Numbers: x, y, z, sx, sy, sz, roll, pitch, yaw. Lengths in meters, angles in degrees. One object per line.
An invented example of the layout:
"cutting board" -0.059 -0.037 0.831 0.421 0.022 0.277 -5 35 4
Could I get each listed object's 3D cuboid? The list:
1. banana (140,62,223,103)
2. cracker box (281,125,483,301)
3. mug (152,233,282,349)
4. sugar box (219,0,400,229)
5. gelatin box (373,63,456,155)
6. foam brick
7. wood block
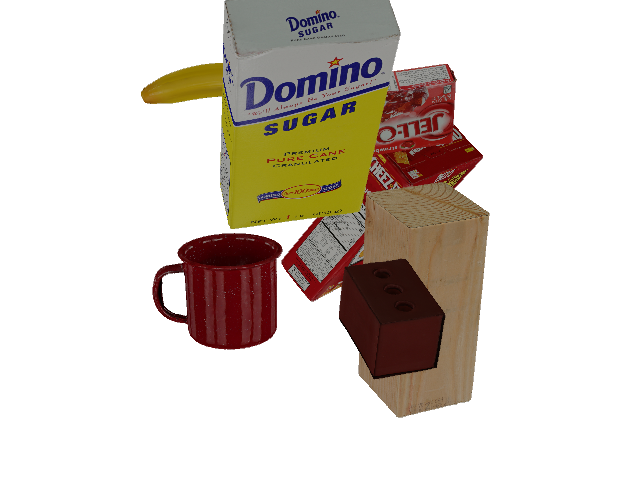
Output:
"banana" -0.095 -0.165 1.149 0.198 0.037 0.069 9 44 18
"cracker box" 0.069 -0.037 1.253 0.163 0.072 0.214 -24 -21 -50
"mug" -0.092 0.047 0.959 0.117 0.081 0.093 -3 19 -8
"sugar box" -0.012 -0.074 0.645 0.093 0.048 0.176 -9 -28 -10
"gelatin box" 0.073 -0.114 0.941 0.089 0.030 0.073 -8 -42 -4
"foam brick" 0.052 0.057 0.792 0.053 0.051 0.078 -8 34 -18
"wood block" 0.099 0.058 1.055 0.090 0.206 0.091 -10 27 -22
